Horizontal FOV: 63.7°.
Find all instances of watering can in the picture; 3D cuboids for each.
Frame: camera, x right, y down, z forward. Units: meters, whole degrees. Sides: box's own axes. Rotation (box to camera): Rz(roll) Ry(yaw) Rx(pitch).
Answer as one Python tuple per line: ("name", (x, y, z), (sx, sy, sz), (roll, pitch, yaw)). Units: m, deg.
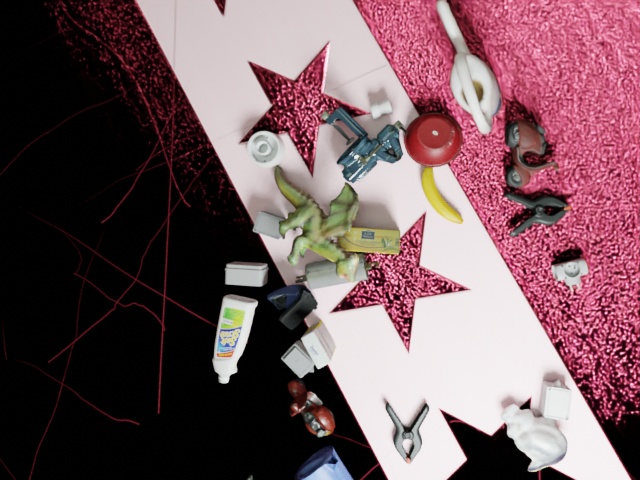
("watering can", (0.389, -0.439, 1.336), (0.103, 0.225, 0.349), (-18, 86, 27))

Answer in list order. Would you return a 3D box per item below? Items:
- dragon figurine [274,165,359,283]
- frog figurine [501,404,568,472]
("dragon figurine", (0.004, -0.070, 1.398), (0.240, 0.121, 0.416), (-25, 69, 24))
("frog figurine", (0.556, 0.496, 1.333), (0.138, 0.120, 0.161), (-19, 75, -24))
